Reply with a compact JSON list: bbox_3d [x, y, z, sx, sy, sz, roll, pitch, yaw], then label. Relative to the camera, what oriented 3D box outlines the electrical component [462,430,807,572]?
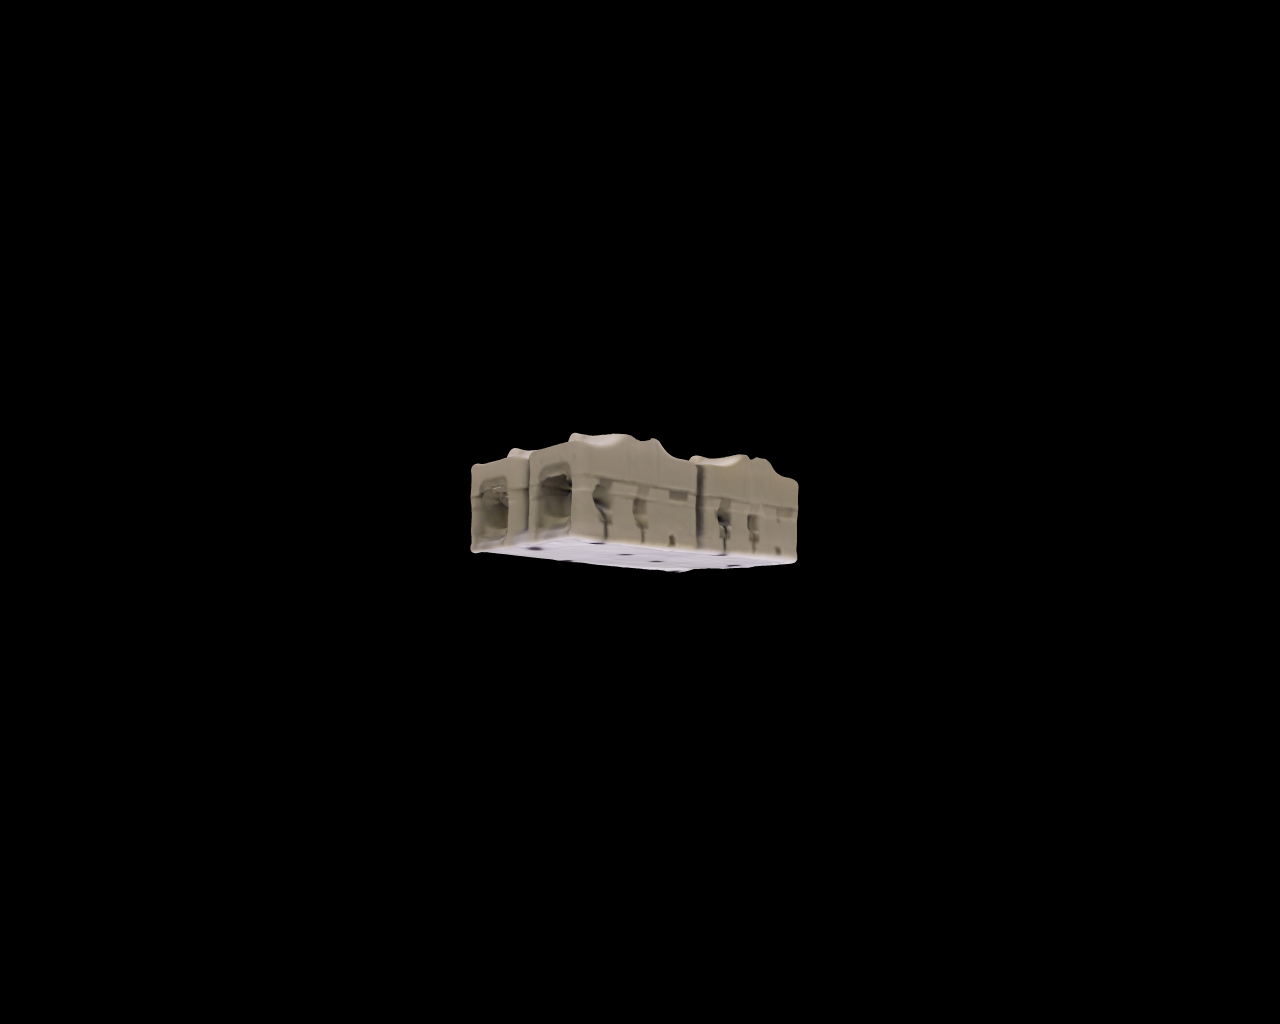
[{"bbox_3d":[0.001,-0.003,0.650,0.186,0.060,0.105,8,-11,-43],"label":"electrical component"}]
